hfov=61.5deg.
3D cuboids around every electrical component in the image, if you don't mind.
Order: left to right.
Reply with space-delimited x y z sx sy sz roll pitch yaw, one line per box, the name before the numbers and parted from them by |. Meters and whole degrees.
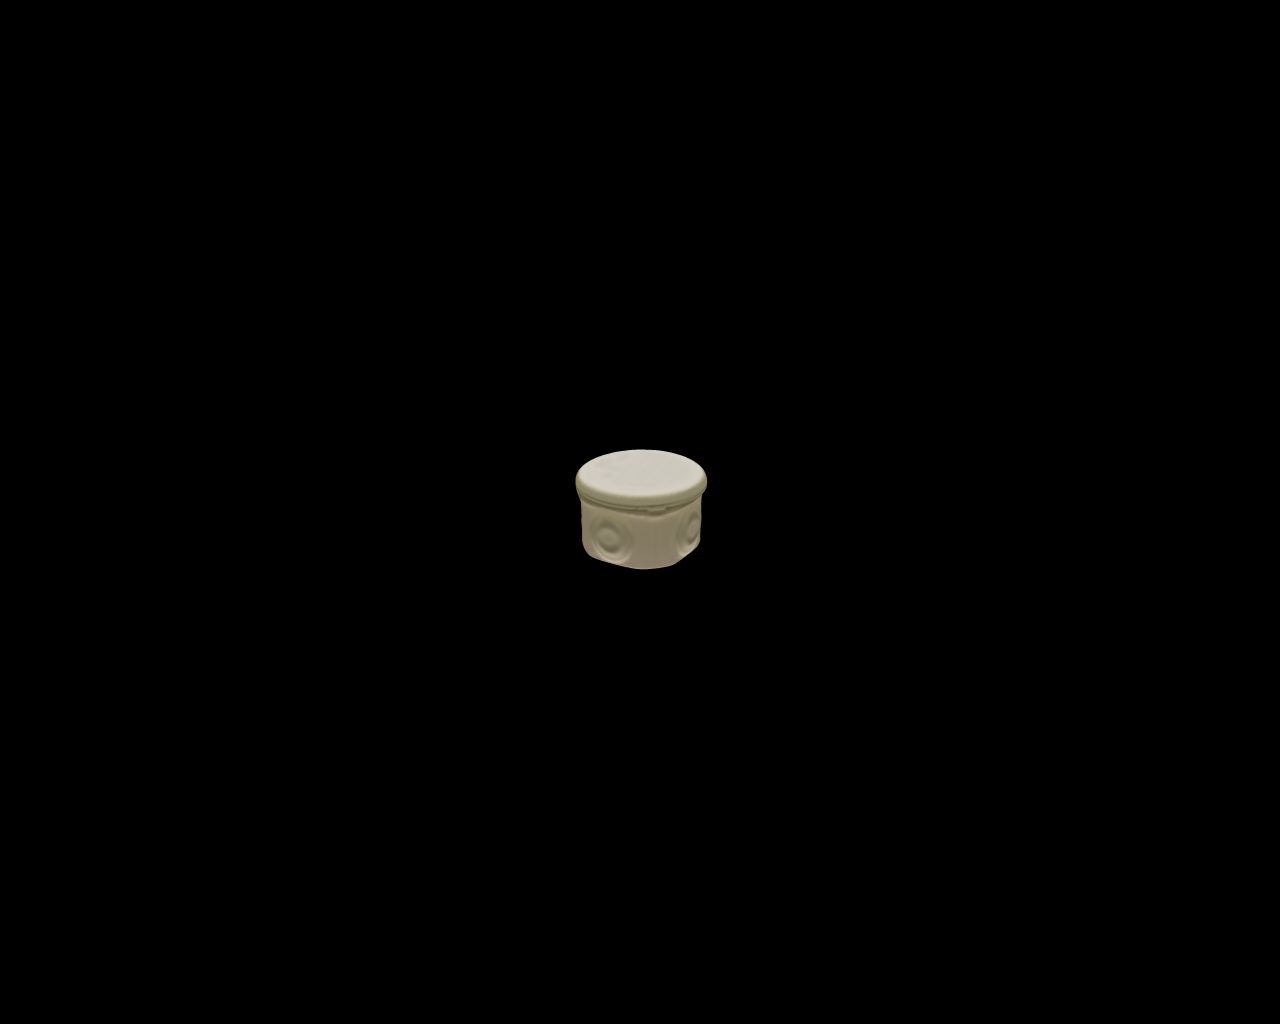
electrical component | 0.001 -0.003 0.650 0.080 0.050 0.080 0 24 0
